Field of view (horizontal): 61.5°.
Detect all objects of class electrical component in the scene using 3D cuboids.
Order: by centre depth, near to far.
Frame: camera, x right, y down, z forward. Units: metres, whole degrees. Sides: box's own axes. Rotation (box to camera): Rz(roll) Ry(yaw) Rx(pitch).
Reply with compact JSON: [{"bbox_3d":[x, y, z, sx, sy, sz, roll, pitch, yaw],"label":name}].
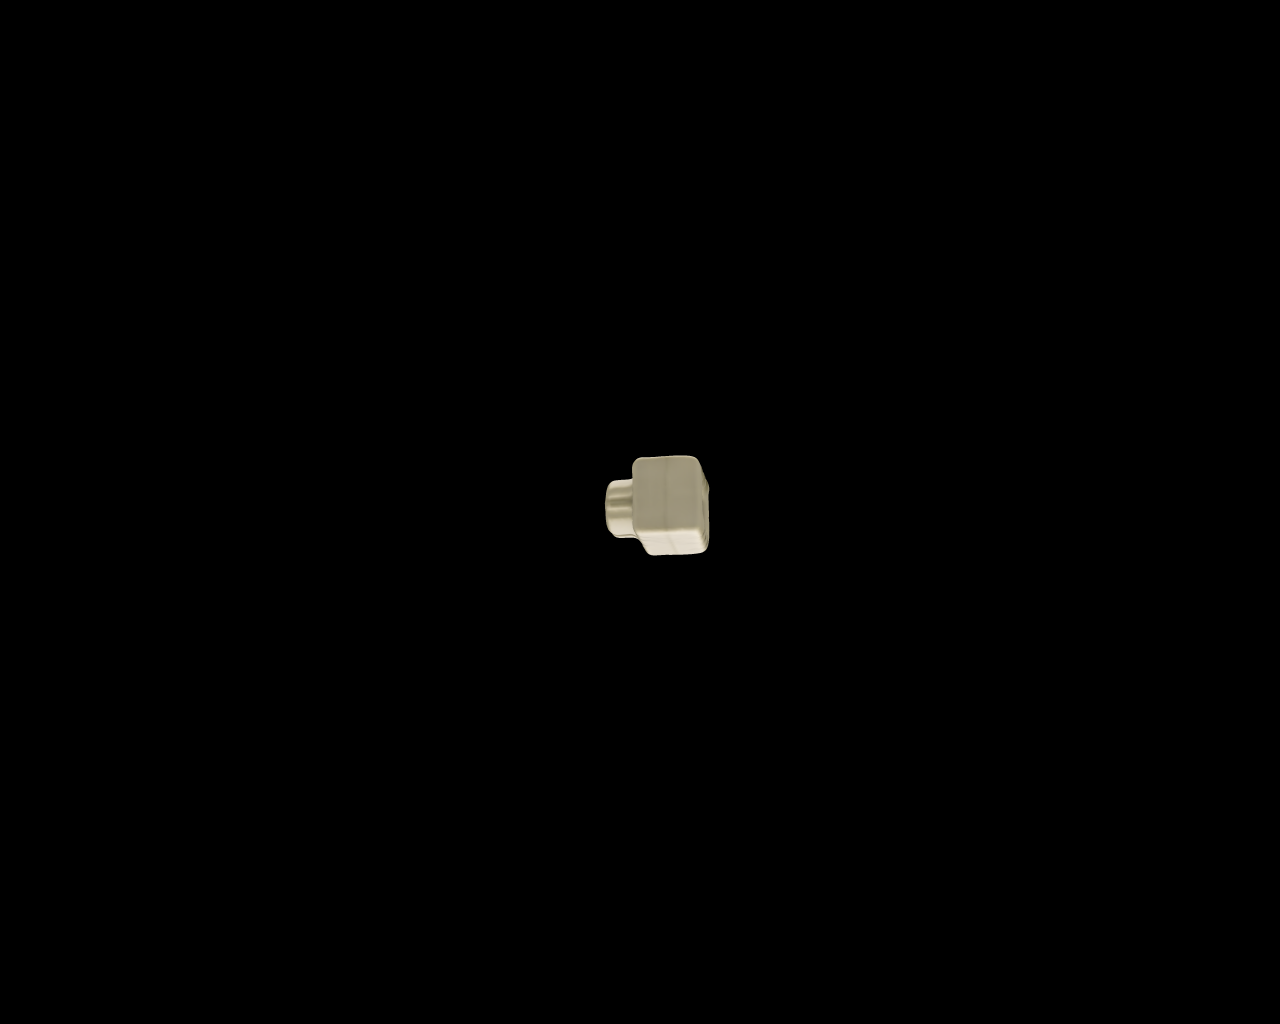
[{"bbox_3d":[0.001,-0.003,0.650,0.077,0.047,0.065,-2,-14,7],"label":"electrical component"}]
